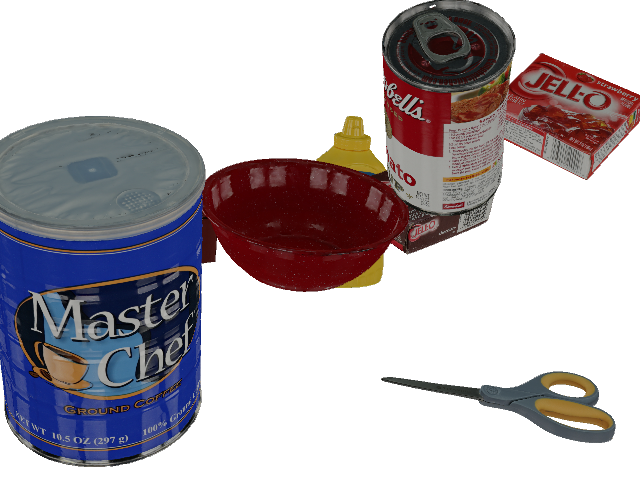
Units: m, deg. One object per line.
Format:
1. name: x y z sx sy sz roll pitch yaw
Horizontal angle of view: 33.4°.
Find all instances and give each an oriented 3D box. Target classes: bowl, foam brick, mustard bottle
1. bowl: -0.015 -0.007 0.821 0.162 0.055 0.162 5 27 -3
2. foam brick: -0.149 -0.006 1.082 0.078 0.051 0.053 -7 22 -22
3. mustard bottle: 0.029 -0.044 1.198 0.096 0.192 0.058 0 18 -16

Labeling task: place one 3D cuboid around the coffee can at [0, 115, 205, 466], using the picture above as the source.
1. coffee can: -0.108 0.024 0.522 0.103 0.140 0.103 3 34 -2

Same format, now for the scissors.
1. scissors: 0.162 0.130 0.948 0.202 0.016 0.096 16 29 15

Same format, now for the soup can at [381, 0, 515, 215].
1. soup can: 0.069 -0.070 0.582 0.068 0.068 0.102 0 -38 5

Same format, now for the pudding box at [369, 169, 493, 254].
1. pudding box: 0.093 -0.036 1.009 0.113 0.039 0.090 -18 39 -35

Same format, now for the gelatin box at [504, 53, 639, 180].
1. gelatin box: 0.176 -0.092 0.775 0.089 0.030 0.073 31 59 28
